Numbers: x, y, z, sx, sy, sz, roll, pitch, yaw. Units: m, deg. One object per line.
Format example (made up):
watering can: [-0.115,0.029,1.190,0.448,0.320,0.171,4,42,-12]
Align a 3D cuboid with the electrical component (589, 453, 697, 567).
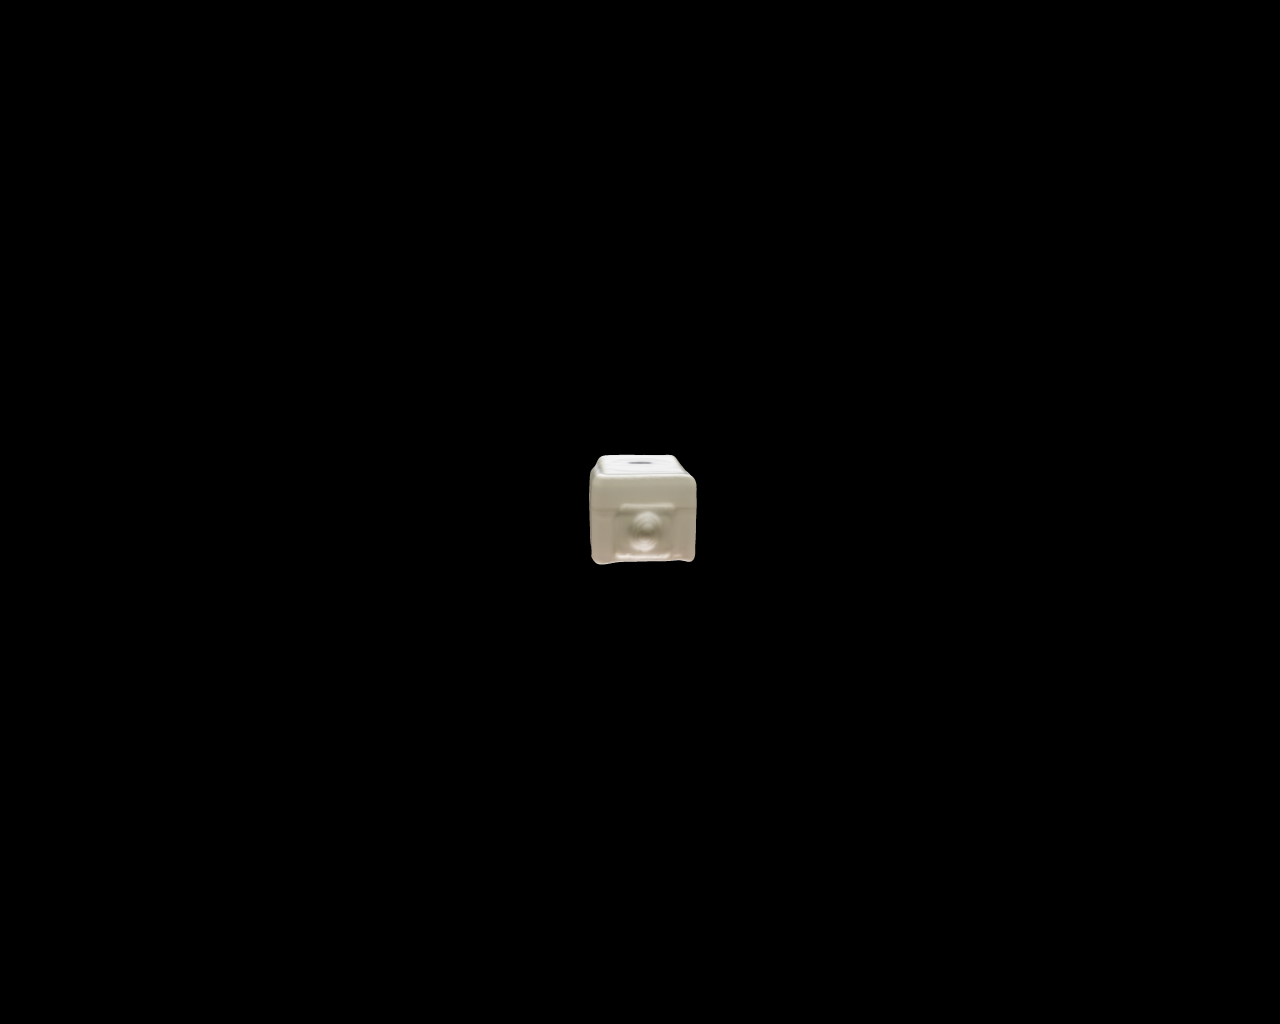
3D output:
electrical component: [0.001,-0.003,0.650,0.062,0.061,0.096,0,7,-4]
